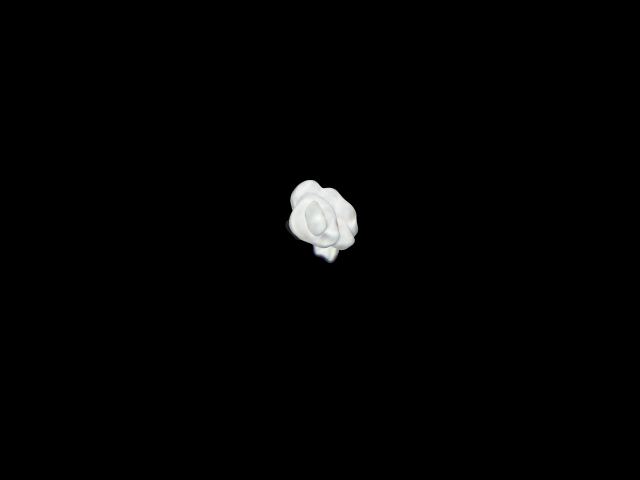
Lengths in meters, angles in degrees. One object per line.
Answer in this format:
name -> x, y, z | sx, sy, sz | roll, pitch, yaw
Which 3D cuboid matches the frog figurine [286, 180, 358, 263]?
frog figurine -> 0.003, -0.043, 0.850 | 0.123, 0.139, 0.157 | -27, -19, -10
